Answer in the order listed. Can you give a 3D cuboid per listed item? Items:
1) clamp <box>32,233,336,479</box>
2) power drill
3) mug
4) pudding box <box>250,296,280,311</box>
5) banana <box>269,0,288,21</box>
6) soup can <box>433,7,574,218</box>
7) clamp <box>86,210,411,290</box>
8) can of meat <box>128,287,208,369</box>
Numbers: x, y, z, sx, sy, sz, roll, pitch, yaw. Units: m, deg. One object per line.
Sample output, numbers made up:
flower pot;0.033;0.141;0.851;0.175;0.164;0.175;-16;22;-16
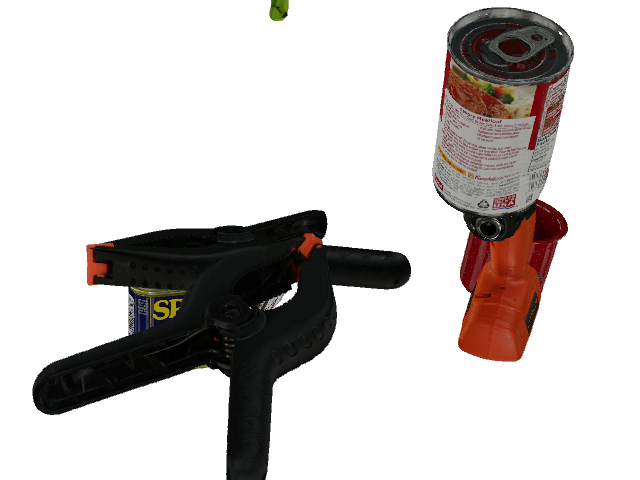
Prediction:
clamp;-0.038;0.055;0.515;0.120;0.039;0.171;31;47;26
power drill;0.142;-0.001;0.814;0.057;0.188;0.184;12;37;17
mug;0.176;0.004;1.032;0.093;0.081;0.117;-6;35;-24
pudding box;-0.060;0.048;1.264;0.039;0.090;0.113;32;28;5
banana;-0.088;-0.189;0.677;0.198;0.069;0.037;19;-34;30
soup can;0.101;-0.071;0.606;0.068;0.068;0.102;0;-44;-1
clamp;-0.053;0.011;0.737;0.209;0.036;0.165;-6;14;-27
can of meat;-0.130;0.074;0.997;0.102;0.084;0.057;-5;20;-24
